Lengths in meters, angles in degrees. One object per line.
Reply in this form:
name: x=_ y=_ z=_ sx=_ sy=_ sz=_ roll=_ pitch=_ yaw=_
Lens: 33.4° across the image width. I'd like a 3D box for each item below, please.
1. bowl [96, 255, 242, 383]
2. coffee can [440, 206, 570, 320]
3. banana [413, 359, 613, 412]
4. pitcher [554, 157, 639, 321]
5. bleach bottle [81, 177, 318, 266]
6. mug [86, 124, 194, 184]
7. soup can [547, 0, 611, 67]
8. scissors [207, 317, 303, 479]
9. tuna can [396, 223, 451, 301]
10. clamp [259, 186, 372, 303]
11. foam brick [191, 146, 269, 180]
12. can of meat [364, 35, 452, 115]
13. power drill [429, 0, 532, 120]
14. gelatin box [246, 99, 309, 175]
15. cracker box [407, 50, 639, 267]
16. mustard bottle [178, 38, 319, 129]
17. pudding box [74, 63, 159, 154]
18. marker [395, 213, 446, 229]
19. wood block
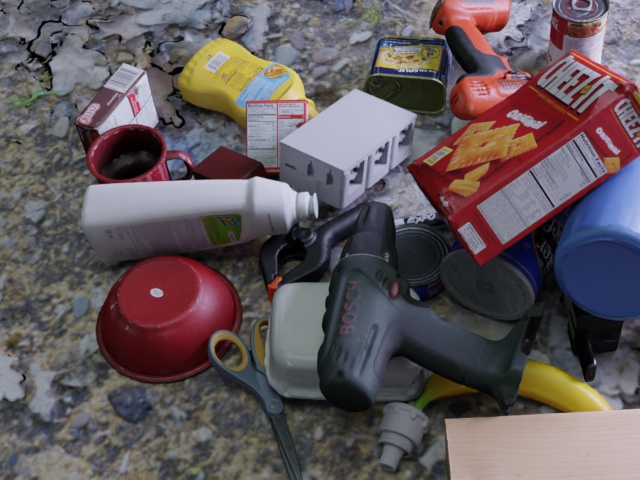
bowl: x=-0.167 y=0.071 z=1.142 sx=0.162 sy=0.055 sz=0.162 roll=-4 pitch=51 yaw=5
coffee can: x=0.201 y=-0.001 z=1.123 sx=0.103 sy=0.103 sz=0.140 roll=20 pitch=56 yaw=21
banana: x=0.191 y=0.147 z=1.052 sx=0.198 sy=0.037 sz=0.069 roll=2 pitch=70 yaw=10
pitcher: x=0.319 y=-0.034 z=1.038 sx=0.145 sy=0.149 sz=0.242 roll=38 pitch=45 yaw=-3
bleach bottle: x=-0.127 y=-0.025 z=1.172 sx=0.251 sy=0.102 sz=0.068 roll=-4 pitch=59 yaw=8
mug: x=-0.205 y=-0.077 z=1.246 sx=0.117 sy=0.081 sz=0.093 roll=-11 pitch=51 yaw=-2
soup can: x=0.316 y=-0.251 z=1.309 sx=0.068 sy=0.102 sz=0.068 roll=-3 pitch=51 yaw=4
scissors: x=-0.066 y=0.162 z=1.071 sx=0.096 sy=0.016 sz=0.202 roll=5 pitch=51 yaw=-11
tuna can: x=0.100 y=0.024 z=1.159 sx=0.086 sy=0.034 sz=0.086 roll=-3 pitch=51 yaw=4
clamp: x=-0.008 y=0.001 z=1.189 sx=0.120 sy=0.039 sz=0.171 roll=4 pitch=50 yaw=17
foam brick: x=-0.100 y=-0.066 z=1.233 sx=0.051 sy=0.053 sz=0.078 roll=-41 pitch=44 yaw=-25
can of meat: x=0.112 y=-0.208 z=1.329 sx=0.102 sy=0.057 sz=0.084 roll=6 pitch=50 yaw=11
power drill: x=0.223 y=-0.219 z=1.285 sx=0.184 sy=0.057 sz=0.188 roll=-3 pitch=52 yaw=-21
gelatin box: x=-0.050 y=-0.122 z=1.268 sx=0.073 sy=0.030 sz=0.089 roll=0 pitch=92 yaw=7
cracker box: x=0.204 y=-0.087 z=1.050 sx=0.214 sy=0.072 sz=0.164 roll=-36 pitch=23 yaw=6
mustard bottle: x=-0.078 y=-0.183 z=1.330 sx=0.192 sy=0.058 sz=0.096 roll=28 pitch=61 yaw=26
pudding box: x=-0.246 y=-0.144 z=1.300 sx=0.039 sy=0.090 sz=0.113 roll=21 pitch=56 yaw=19
marker: x=0.113 y=-0.019 z=1.202 sx=0.121 sy=0.020 sz=0.020 roll=-9 pitch=51 yaw=-1
wood block: x=0.219 y=0.215 z=0.958 sx=0.206 sy=0.090 sz=0.091 roll=-4 pitch=51 yaw=4
